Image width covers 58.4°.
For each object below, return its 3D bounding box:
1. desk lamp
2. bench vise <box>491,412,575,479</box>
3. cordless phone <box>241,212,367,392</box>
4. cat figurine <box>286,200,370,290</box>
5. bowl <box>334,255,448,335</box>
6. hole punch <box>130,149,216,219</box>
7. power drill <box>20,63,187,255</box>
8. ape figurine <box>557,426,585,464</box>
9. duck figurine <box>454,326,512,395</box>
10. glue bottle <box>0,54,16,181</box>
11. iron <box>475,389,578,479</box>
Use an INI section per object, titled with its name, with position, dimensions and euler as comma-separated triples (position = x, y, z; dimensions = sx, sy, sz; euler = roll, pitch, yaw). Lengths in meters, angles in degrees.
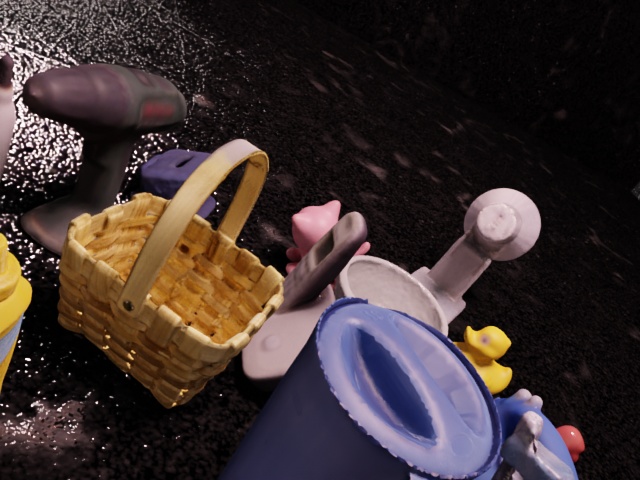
[desk lamp]
position = 0.245, 0.020, 0.904
dimensions = 0.117, 0.213, 0.204
euler = 42, 30, 15
[bench vise]
position = 0.142, 0.247, 0.444
dimensions = 0.207, 0.219, 0.122
euler = 43, 30, 17
[cordless phone]
position = -0.008, 0.064, 0.608
dimensions = 0.094, 0.185, 0.147
euler = 21, 31, -21
[cat figurine]
position = 0.007, 0.003, 0.788
dimensions = 0.128, 0.117, 0.067
euler = 24, 30, -17
[bowl]
position = 0.081, 0.101, 0.758
dimensions = 0.168, 0.074, 0.167
euler = 25, 30, -15
[hole punch]
position = -0.180, -0.083, 0.756
dimensions = 0.101, 0.091, 0.109
euler = 31, 29, -5
[power drill]
position = -0.231, -0.088, 0.590
dimensions = 0.075, 0.208, 0.230
euler = 35, 29, 3
[ape figurine]
position = 0.283, 0.263, 0.697
dimensions = 0.076, 0.092, 0.078
euler = 36, 29, 5
[duck figurine]
position = 0.232, 0.162, 0.806
dimensions = 0.104, 0.086, 0.077
euler = 32, 29, -3
[glue bottle]
position = -0.321, -0.102, 0.557
dimensions = 0.037, 0.173, 0.078
euler = 12, 35, -34
[iron]
position = 0.207, 0.241, 0.603
dimensions = 0.119, 0.141, 0.258
euler = 27, 29, -12
